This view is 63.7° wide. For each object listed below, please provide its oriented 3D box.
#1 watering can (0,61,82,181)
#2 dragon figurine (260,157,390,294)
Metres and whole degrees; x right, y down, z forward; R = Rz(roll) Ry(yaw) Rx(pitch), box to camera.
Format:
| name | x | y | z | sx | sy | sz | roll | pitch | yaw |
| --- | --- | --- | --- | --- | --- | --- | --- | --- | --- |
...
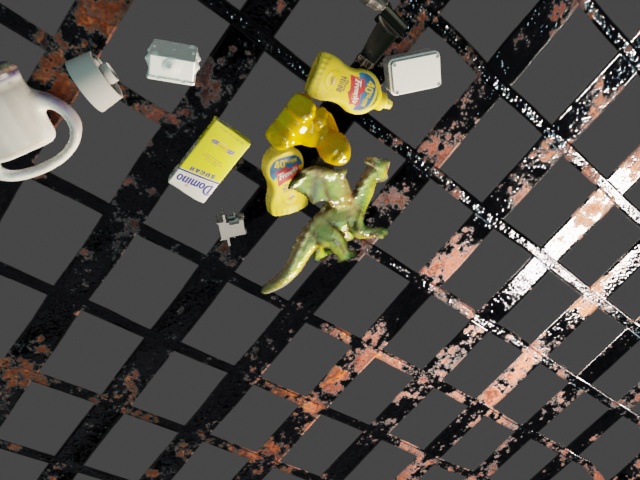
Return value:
| name | x | y | z | sx | sy | sz | roll | pitch | yaw |
| --- | --- | --- | --- | --- | --- | --- | --- | --- | --- |
| watering can | -0.640 | -0.203 | 0.976 | 0.106 | 0.348 | 0.220 | -114 | 4 | -62 |
| dragon figurine | 0.004 | -0.059 | 1.175 | 0.239 | 0.412 | 0.123 | 65 | 168 | -26 |
